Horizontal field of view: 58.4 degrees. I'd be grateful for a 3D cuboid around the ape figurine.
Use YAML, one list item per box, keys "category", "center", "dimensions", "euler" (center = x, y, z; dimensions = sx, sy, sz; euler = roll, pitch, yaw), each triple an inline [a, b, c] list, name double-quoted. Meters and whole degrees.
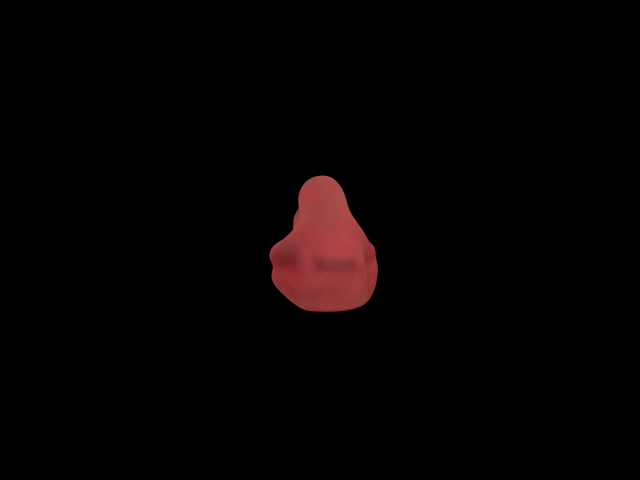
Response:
- category: "ape figurine"
  center: [0.004, 0.001, 0.400]
  dimensions: [0.078, 0.092, 0.076]
  euler: [0, 2, -3]
